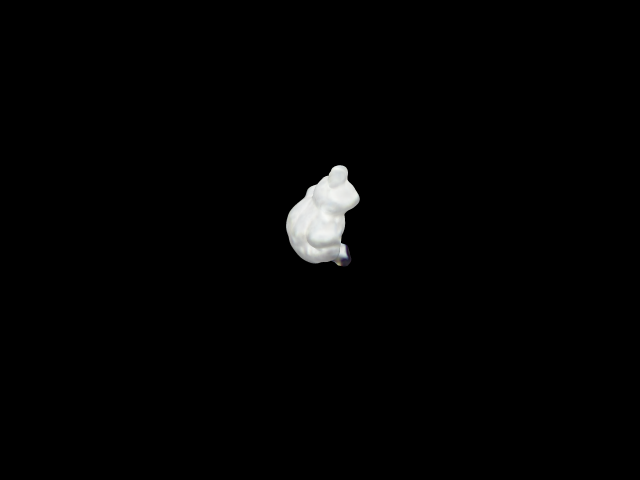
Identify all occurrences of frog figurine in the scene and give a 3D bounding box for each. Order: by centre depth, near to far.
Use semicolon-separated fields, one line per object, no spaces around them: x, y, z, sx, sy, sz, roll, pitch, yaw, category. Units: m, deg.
0.003;-0.043;0.850;0.123;0.141;0.155;2;-39;2;frog figurine
